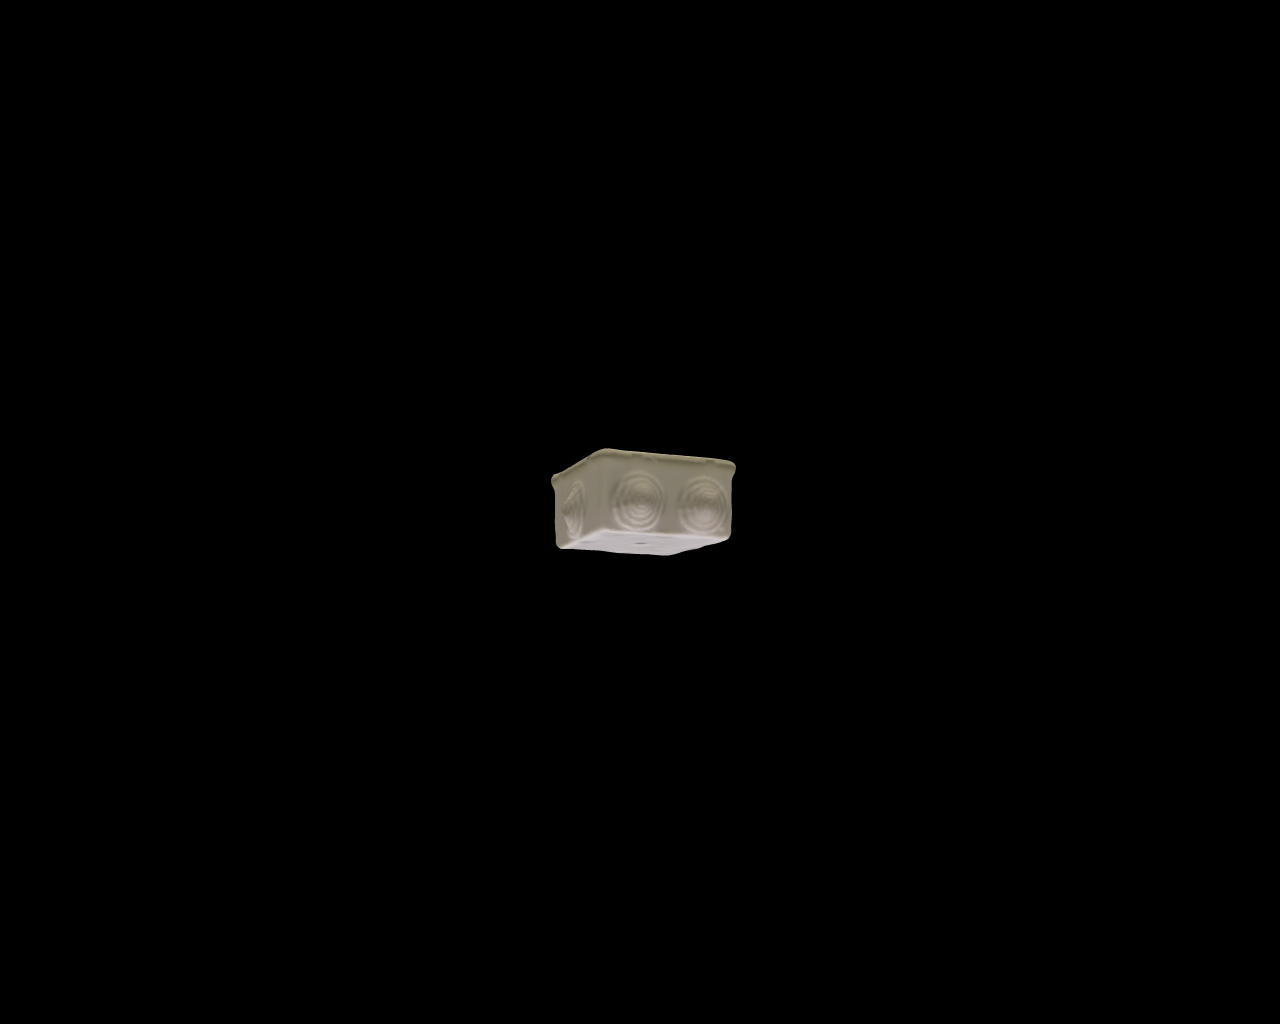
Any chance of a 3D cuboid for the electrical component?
[{"bbox_3d":[0.001,-0.003,0.650,0.100,0.048,0.099,5,-11,-24],"label":"electrical component"}]
